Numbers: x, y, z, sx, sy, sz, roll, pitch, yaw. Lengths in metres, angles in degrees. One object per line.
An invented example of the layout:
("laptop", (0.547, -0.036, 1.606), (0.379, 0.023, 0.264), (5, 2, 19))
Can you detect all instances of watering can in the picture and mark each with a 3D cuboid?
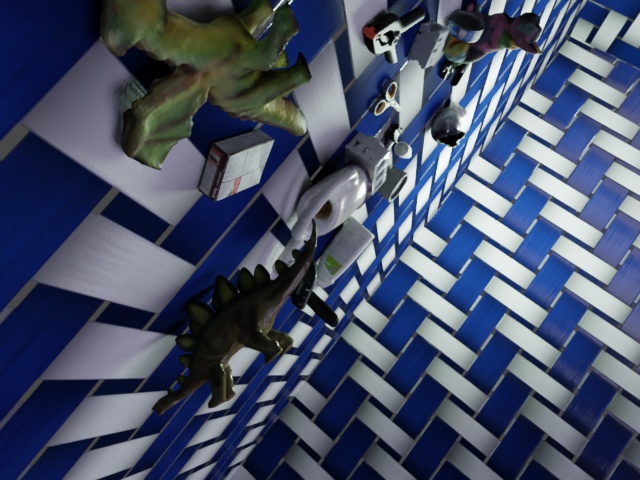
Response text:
("watering can", (0.004, -0.060, 1.197), (0.228, 0.104, 0.340), (-38, 169, -43))

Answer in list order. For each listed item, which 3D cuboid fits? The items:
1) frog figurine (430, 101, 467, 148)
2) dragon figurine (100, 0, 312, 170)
("frog figurine", (0.437, -0.407, 1.748), (0.135, 0.122, 0.162), (54, 37, -65))
("dragon figurine", (-0.131, -0.173, 0.623), (0.244, 0.124, 0.403), (-33, 159, -7))
